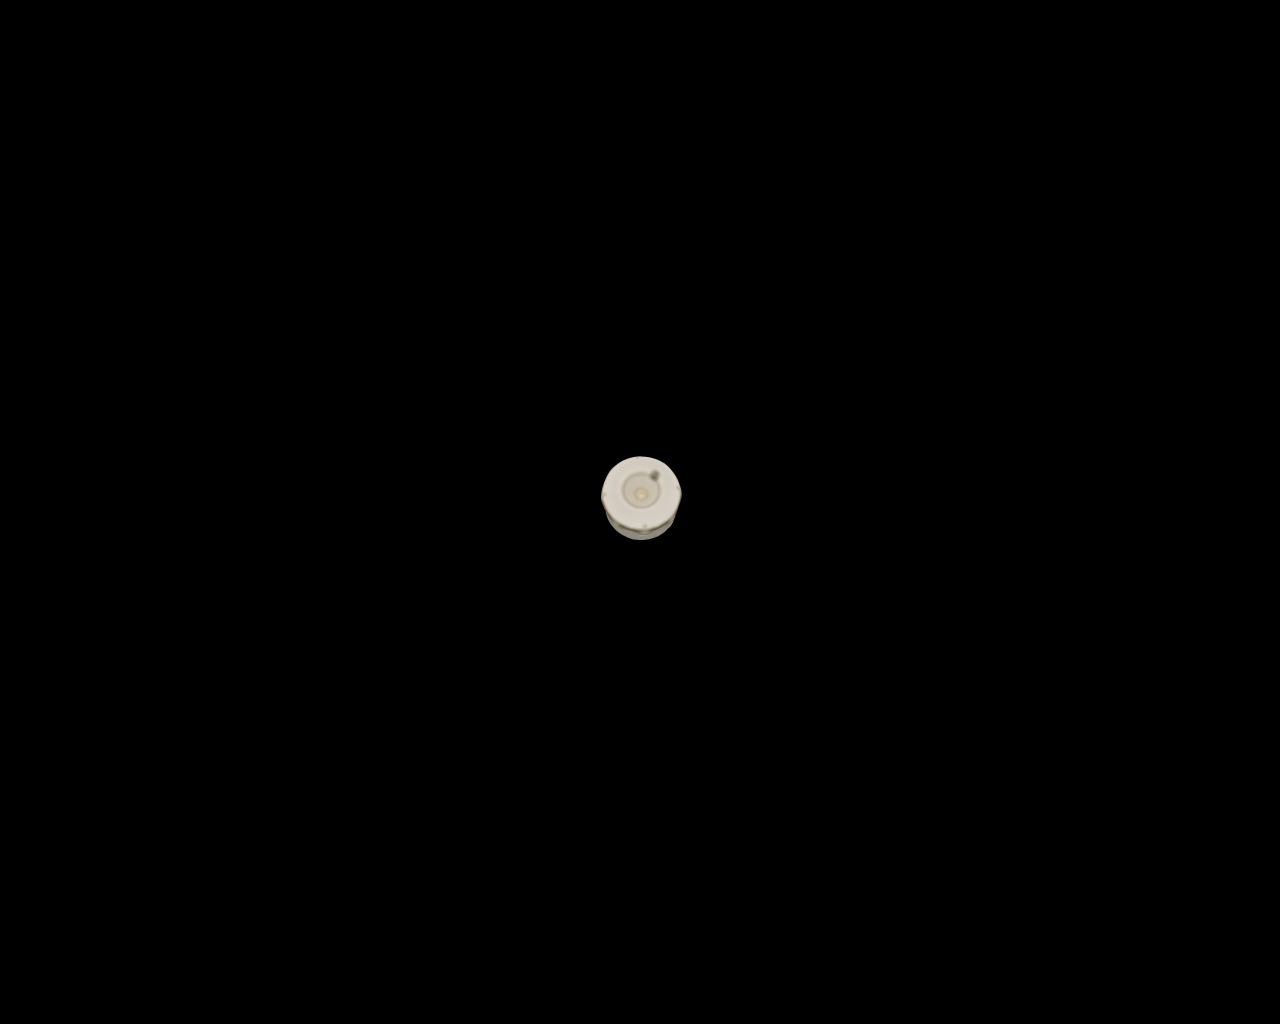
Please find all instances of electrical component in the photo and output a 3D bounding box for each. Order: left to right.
[{"bbox_3d":[0.001,-0.003,0.650,0.048,0.048,0.062,0,-20,0],"label":"electrical component"}]
